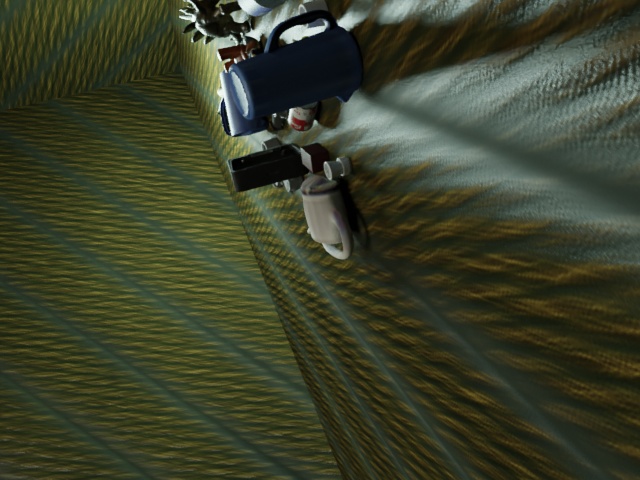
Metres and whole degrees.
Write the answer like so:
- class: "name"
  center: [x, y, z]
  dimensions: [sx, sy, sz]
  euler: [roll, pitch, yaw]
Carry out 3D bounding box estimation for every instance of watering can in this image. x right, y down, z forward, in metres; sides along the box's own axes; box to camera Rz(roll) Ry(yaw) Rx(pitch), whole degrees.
- class: "watering can"
  center: [0.004, -0.070, 1.384]
  dimensions: [0.350, 0.104, 0.222]
  euler: [-149, 44, -67]

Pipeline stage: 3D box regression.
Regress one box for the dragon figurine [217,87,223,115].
- class: "dragon figurine"
  center: [-0.351, -0.622, 2.097]
  dimensions: [0.418, 0.122, 0.237]
  euler: [56, 141, 41]
